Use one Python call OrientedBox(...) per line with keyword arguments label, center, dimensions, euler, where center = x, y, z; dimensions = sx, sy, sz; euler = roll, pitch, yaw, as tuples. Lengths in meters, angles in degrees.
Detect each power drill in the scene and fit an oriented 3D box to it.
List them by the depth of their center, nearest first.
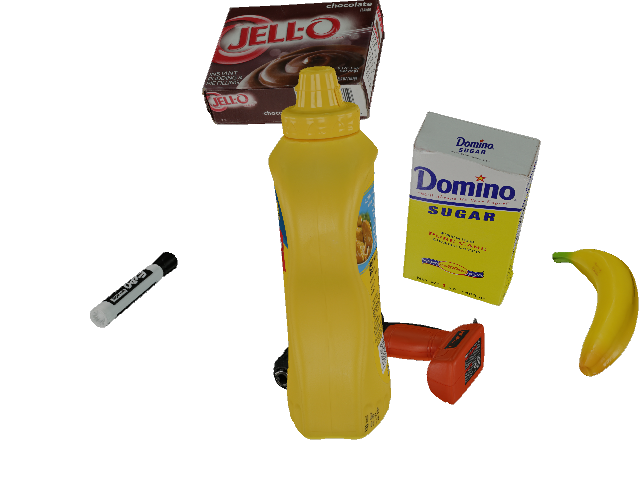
OrientedBox(label="power drill", center=(0.065, 0.118, 1.116), dimensions=(0.188, 0.057, 0.184), euler=(10, 26, 27))

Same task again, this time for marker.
OrientedBox(label="marker", center=(-0.166, 0.042, 0.966), dimensions=(0.020, 0.020, 0.121), euler=(0, 25, 28))

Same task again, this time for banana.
OrientedBox(label="banana", center=(0.268, 0.059, 1.011), dimensions=(0.070, 0.037, 0.197), euler=(-28, 24, 19))

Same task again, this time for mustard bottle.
OrientedBox(label="mustard bottle", center=(0.005, 0.003, 0.574), dimensions=(0.058, 0.192, 0.096), euler=(-1, 18, 8))

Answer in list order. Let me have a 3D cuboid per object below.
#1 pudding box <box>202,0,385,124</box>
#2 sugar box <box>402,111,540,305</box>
OrientedBox(label="pudding box", center=(-0.017, -0.123, 0.737), dimensions=(0.113, 0.090, 0.039), euler=(1, -40, 13))
OrientedBox(label="sugar box", center=(0.120, -0.021, 0.877), dimensions=(0.093, 0.048, 0.176), euler=(16, -33, 14))
